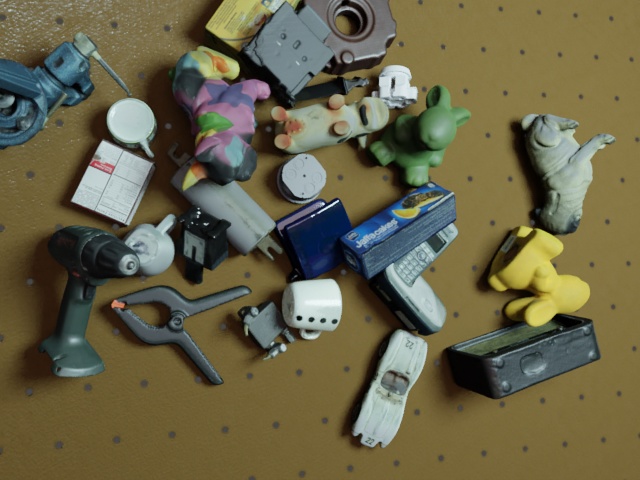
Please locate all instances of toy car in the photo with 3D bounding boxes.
[{"bbox_3d":[0.117,0.251,0.910,0.073,0.056,0.201,26,80,-10],"label":"toy car"}]

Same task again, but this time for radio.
[{"bbox_3d":[0.352,0.194,0.927,0.230,0.131,0.073,-17,92,-13],"label":"radio"}]

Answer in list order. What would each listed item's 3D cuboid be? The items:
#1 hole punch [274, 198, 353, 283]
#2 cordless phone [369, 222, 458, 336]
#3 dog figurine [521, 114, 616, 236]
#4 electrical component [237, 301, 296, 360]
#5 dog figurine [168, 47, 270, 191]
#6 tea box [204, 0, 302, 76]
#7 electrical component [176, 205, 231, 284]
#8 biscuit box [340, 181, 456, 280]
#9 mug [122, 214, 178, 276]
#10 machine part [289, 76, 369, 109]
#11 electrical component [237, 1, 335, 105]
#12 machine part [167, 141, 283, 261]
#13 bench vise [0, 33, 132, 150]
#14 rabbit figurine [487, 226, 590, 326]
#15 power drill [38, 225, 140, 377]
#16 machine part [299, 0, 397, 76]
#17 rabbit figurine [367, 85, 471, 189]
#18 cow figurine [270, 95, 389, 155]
[{"bbox_3d":[-0.002,-0.003,0.888,0.142,0.092,0.115,-31,97,-17],"label":"hole punch"},{"bbox_3d":[0.191,0.058,0.929,0.184,0.089,0.146,-43,95,-16],"label":"cordless phone"},{"bbox_3d":[0.423,-0.120,0.993,0.173,0.121,0.190,28,99,24],"label":"dog figurine"},{"bbox_3d":[-0.087,0.144,0.867,0.078,0.045,0.102,-36,106,-26],"label":"electrical component"},{"bbox_3d":[-0.168,-0.174,0.801,0.191,0.108,0.219,31,44,-10],"label":"dog figurine"},{"bbox_3d":[-0.108,-0.377,0.900,0.098,0.068,0.169,35,81,-8],"label":"tea box"},{"bbox_3d":[-0.185,0.013,0.847,0.075,0.119,0.048,23,42,16],"label":"electrical component"},{"bbox_3d":[0.131,-0.018,0.887,0.203,0.059,0.062,-32,132,-18],"label":"biscuit box"},{"bbox_3d":[-0.256,0.007,0.820,0.081,0.107,0.109,46,80,-7],"label":"mug"},{"bbox_3d":[0.009,-0.257,0.920,0.139,0.084,0.039,-13,114,-5],"label":"machine part"},{"bbox_3d":[-0.047,-0.303,0.853,0.114,0.058,0.134,41,81,-22],"label":"electrical component"},{"bbox_3d":[-0.155,-0.058,0.863,0.243,0.079,0.079,45,78,-6],"label":"machine part"},{"bbox_3d":[-0.414,-0.212,0.744,0.224,0.240,0.128,-29,96,3],"label":"bench vise"},{"bbox_3d":[0.397,0.077,0.952,0.173,0.122,0.162,32,85,-9],"label":"rabbit figurine"},{"bbox_3d":[-0.331,0.083,0.756,0.086,0.232,0.207,-2,108,-44],"label":"power drill"},{"bbox_3d":[0.049,-0.380,0.942,0.179,0.056,0.179,1,85,-13],"label":"machine part"},{"bbox_3d":[0.183,-0.172,0.897,0.121,0.170,0.159,43,79,-7],"label":"rabbit figurine"},{"bbox_3d":[0.020,-0.191,0.900,0.195,0.127,0.085,-13,88,1],"label":"cow figurine"}]
